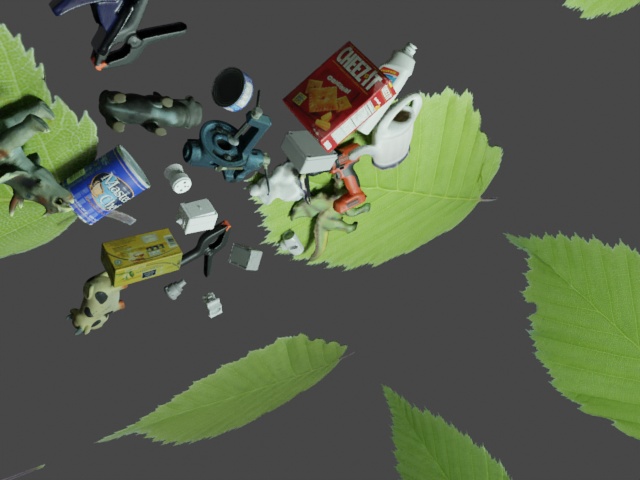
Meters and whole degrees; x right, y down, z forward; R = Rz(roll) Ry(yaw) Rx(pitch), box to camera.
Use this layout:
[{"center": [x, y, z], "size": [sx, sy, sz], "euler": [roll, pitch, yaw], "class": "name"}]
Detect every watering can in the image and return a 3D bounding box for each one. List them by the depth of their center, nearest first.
[{"center": [0.187, -0.289, 1.503], "size": [0.352, 0.105, 0.219], "euler": [-46, 156, -24], "class": "watering can"}]

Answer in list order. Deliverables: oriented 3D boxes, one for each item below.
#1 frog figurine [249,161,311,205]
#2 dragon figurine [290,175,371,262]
[{"center": [-0.111, -0.153, 1.411], "size": [0.159, 0.124, 0.135], "euler": [-2, 163, 9], "class": "frog figurine"}, {"center": [0.005, -0.084, 1.672], "size": [0.241, 0.125, 0.404], "euler": [17, 120, -38], "class": "dragon figurine"}]
